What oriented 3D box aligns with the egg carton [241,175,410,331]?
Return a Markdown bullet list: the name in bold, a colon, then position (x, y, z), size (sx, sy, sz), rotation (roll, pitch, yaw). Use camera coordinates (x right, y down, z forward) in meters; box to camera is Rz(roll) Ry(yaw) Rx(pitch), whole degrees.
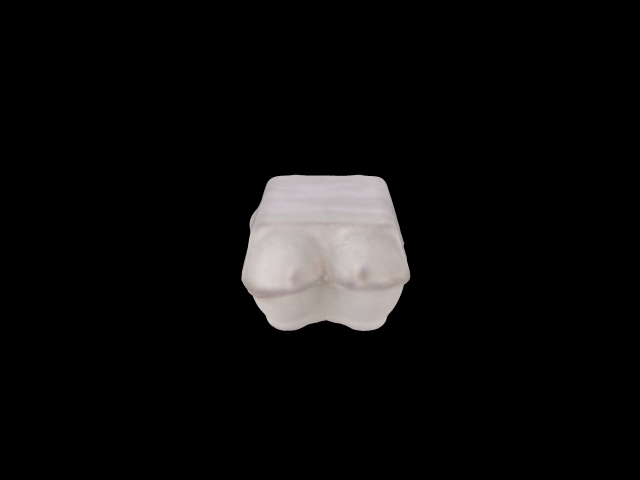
- **egg carton**: position (0.004, 0.001, 0.400), size (0.107, 0.069, 0.150), rotation (0, 25, 0)
